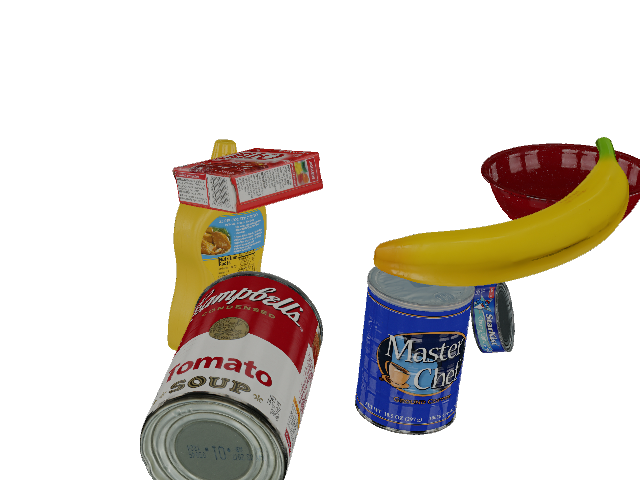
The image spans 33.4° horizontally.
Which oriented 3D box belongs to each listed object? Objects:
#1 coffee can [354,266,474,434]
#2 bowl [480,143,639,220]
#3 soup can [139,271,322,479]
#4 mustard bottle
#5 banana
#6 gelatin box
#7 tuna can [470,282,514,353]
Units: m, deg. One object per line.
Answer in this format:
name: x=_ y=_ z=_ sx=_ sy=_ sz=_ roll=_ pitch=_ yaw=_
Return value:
coffee can: x=0.090 y=0.102 z=1.042 sx=0.103 sy=0.140 sz=0.103 roll=4 pitch=23 yaw=-2
bowl: x=0.235 y=-0.043 z=1.025 sx=0.162 sy=0.055 sz=0.162 roll=-2 pitch=24 yaw=1
soup can: x=-0.040 y=0.069 z=0.504 sx=0.068 sy=0.068 sz=0.102 roll=0 pitch=29 yaw=10
mustard bottle: x=-0.091 y=0.005 z=0.963 sx=0.058 sy=0.192 sz=0.096 roll=17 pitch=20 yaw=39
banana: x=0.132 y=-0.007 z=0.694 sx=0.197 sy=0.037 sz=0.070 roll=-24 pitch=41 yaw=-20
gelatin box: x=-0.053 y=-0.045 z=0.761 sx=0.073 sy=0.030 sz=0.089 roll=-17 pitch=16 yaw=-31
tuna can: x=0.207 y=0.092 z=1.281 sx=0.034 sy=0.086 sz=0.086 roll=-7 pitch=-3 yaw=22
